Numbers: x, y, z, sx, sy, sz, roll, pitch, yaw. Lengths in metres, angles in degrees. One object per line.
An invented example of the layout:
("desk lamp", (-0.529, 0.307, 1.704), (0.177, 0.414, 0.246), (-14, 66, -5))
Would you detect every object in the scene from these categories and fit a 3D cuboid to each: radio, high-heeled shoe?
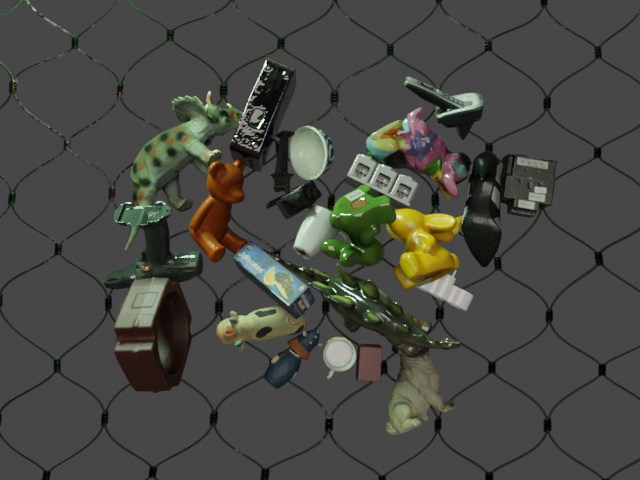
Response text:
("radio", (-0.125, -0.277, 1.197), (0.073, 0.131, 0.229), (21, 86, 0))
("high-heeled shoe", (0.375, -0.074, 1.226), (0.086, 0.145, 0.248), (4, 117, 20))

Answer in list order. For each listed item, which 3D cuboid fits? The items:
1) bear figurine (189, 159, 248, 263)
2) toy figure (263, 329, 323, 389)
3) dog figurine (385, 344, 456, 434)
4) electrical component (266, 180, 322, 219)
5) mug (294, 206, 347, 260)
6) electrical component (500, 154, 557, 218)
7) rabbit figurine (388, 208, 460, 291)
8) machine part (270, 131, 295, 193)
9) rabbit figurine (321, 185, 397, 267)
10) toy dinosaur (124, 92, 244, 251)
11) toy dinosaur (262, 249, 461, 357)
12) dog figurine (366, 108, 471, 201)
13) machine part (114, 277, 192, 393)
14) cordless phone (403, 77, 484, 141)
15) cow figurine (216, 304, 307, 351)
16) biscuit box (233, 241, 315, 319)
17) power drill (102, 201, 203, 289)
("bear figurine", (-0.203, -0.069, 1.165), (0.132, 0.120, 0.195), (40, 114, 17))
("toy figure", (-0.060, 0.256, 1.189), (0.154, 0.064, 0.058), (-48, 50, -8))
("dog figurine", (0.186, 0.307, 1.176), (0.172, 0.121, 0.190), (-27, 72, -6))
("electrical component", (-0.063, -0.084, 1.204), (0.119, 0.075, 0.047), (-25, 105, 31))
("mug", (-0.002, -0.004, 1.189), (0.109, 0.081, 0.107), (37, 71, -5))
("electrical component", (0.467, -0.121, 1.223), (0.115, 0.058, 0.134), (11, 86, 3))
("rabbit figurine", (0.216, 0.000, 1.148), (0.162, 0.121, 0.173), (-25, 65, -2))
("machine part", (-0.083, -0.175, 1.207), (0.039, 0.084, 0.138), (3, 95, -22))
("rabbit figurine", (0.091, -0.004, 1.143), (0.159, 0.121, 0.170), (-34, 127, -23))
("toy dinosaur", (-0.339, -0.172, 1.201), (0.405, 0.131, 0.192), (-39, 73, 2))
("toy dinosaur", (0.075, 0.125, 1.132), (0.472, 0.198, 0.105), (20, 72, 34))
("dog figurine", (0.227, -0.173, 1.204), (0.191, 0.108, 0.219), (-30, 88, -4))
("machine part", (-0.340, 0.192, 1.107), (0.087, 0.201, 0.201), (-4, 41, 6))
("cordless phone", (0.266, -0.313, 1.192), (0.184, 0.147, 0.088), (28, 120, -3))
("cow figurine", (-0.126, 0.185, 1.161), (0.195, 0.127, 0.085), (-12, 82, -4))
("biscuit box", (-0.102, 0.082, 1.153), (0.059, 0.062, 0.203), (-44, 55, -16))
("power drill", (-0.377, 0.022, 1.153), (0.232, 0.086, 0.207), (-3, 123, -1))
